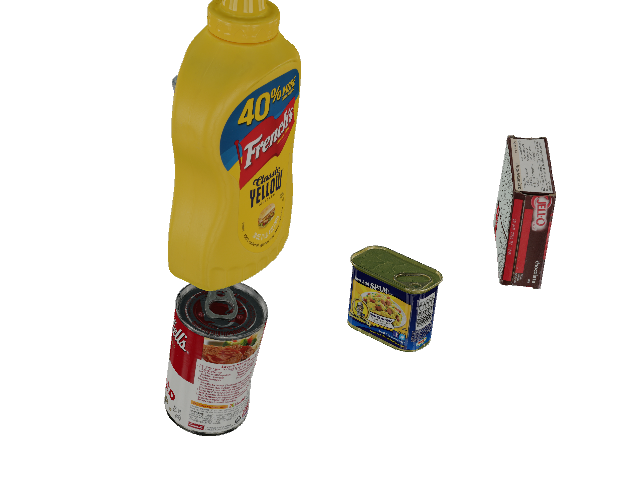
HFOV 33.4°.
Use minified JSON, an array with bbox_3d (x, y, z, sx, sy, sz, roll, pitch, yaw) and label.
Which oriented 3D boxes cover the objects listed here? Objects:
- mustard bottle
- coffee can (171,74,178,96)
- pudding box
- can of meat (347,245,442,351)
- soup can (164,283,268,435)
[{"bbox_3d":[-0.050,-0.069,0.640,0.058,0.192,0.096,25,39,26],"label":"mustard bottle"},{"bbox_3d":[-0.081,-0.079,0.972,0.103,0.140,0.103,0,22,0],"label":"coffee can"},{"bbox_3d":[0.172,-0.026,0.904,0.039,0.090,0.113,5,31,2],"label":"pudding box"},{"bbox_3d":[0.079,0.065,1.174,0.102,0.084,0.057,25,34,33],"label":"can of meat"},{"bbox_3d":[-0.080,0.088,0.803,0.068,0.102,0.068,8,35,-6],"label":"soup can"}]
